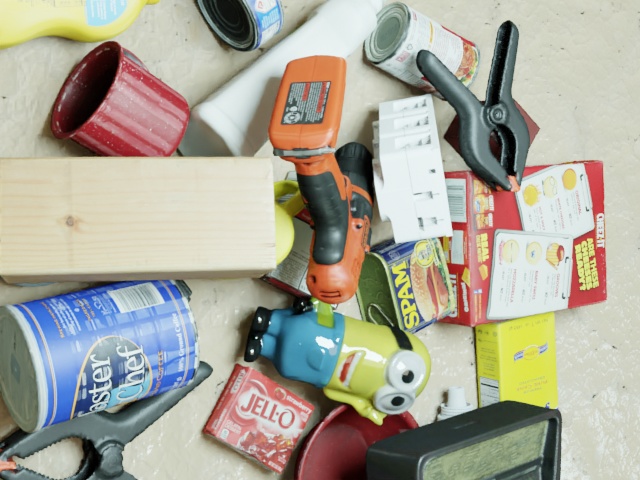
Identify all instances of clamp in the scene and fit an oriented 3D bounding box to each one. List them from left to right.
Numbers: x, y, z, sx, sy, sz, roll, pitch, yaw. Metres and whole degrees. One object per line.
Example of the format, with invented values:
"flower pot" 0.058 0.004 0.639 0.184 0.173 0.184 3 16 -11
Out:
"clamp" -0.181 0.177 0.924 0.209 0.036 0.164 13 82 -36
"clamp" 0.157 -0.127 1.061 0.120 0.039 0.171 -12 95 -19

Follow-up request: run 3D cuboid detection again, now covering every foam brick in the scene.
"foam brick" 0.182 -0.115 1.140 0.051 0.078 0.053 41 72 -29

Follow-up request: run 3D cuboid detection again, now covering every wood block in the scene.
"wood block" -0.144 -0.015 0.845 0.206 0.090 0.091 -1 84 -12

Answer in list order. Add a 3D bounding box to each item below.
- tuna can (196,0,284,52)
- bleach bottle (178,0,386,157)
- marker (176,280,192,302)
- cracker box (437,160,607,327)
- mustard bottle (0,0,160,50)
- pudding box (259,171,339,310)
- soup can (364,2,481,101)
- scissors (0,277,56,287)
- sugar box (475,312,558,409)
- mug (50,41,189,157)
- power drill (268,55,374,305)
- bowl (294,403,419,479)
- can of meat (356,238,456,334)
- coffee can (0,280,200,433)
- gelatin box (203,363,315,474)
"tuna can" -0.074 -0.212 0.952 0.033 0.086 0.086 -41 114 -25
"bleach bottle" -0.022 -0.159 0.979 0.250 0.103 0.068 -46 103 -24
"marker" -0.150 0.009 0.949 0.020 0.020 0.121 -43 115 -26
"cracker box" 0.220 -0.001 1.175 0.213 0.072 0.164 -7 97 -36
"mustard bottle" -0.203 -0.211 0.877 0.191 0.058 0.096 -12 92 -34
"pudding box" -0.007 0.001 1.037 0.089 0.039 0.113 29 78 -34
"soup can" 0.104 -0.191 1.087 0.102 0.069 0.068 21 80 -33
"scissors" -0.175 -0.011 0.894 0.201 0.016 0.096 -10 87 -14
"sugar box" 0.224 0.171 1.201 0.093 0.048 0.176 -10 97 -34
"mug" -0.165 -0.115 0.900 0.081 0.093 0.117 33 37 -36
"power drill" 0.010 -0.065 0.926 0.187 0.057 0.184 73 19 -46
"bowl" 0.030 0.232 1.062 0.161 0.055 0.162 -2 93 -35
"can of meat" 0.086 0.047 1.093 0.083 0.058 0.102 -24 106 -35
"coffee can" -0.185 0.090 0.877 0.140 0.103 0.103 -13 99 -34
"gelatin box" -0.058 0.170 1.014 0.089 0.030 0.073 37 72 -30
